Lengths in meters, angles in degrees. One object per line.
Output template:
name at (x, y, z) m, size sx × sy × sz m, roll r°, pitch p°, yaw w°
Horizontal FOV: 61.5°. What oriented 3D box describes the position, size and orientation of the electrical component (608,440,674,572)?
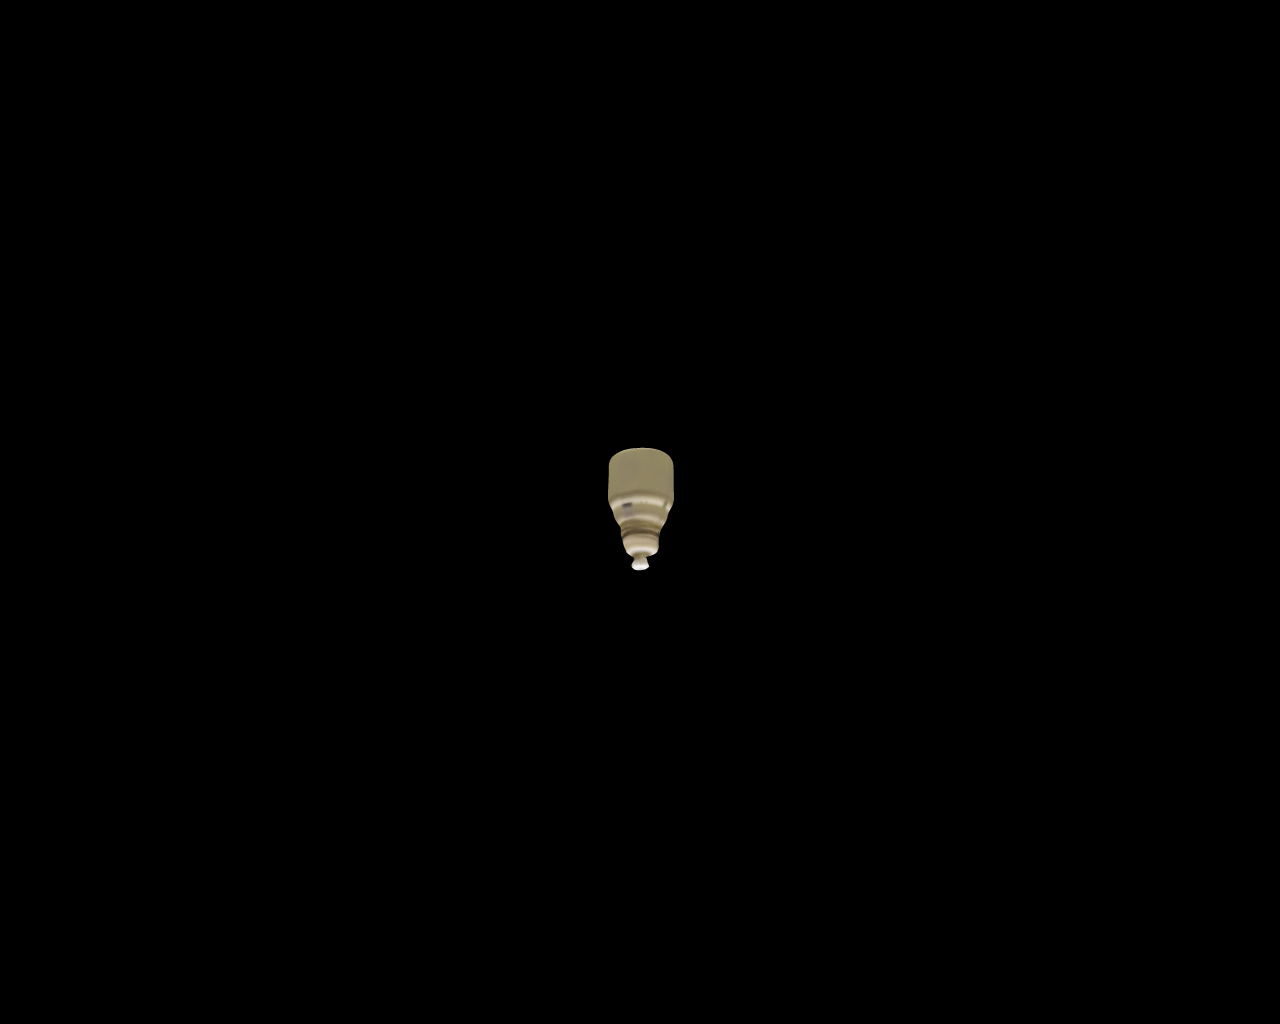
electrical component at (0.001, -0.003, 0.650) m, size 0.040 × 0.078 × 0.040 m, roll 0°, pitch -19°, yaw 0°
